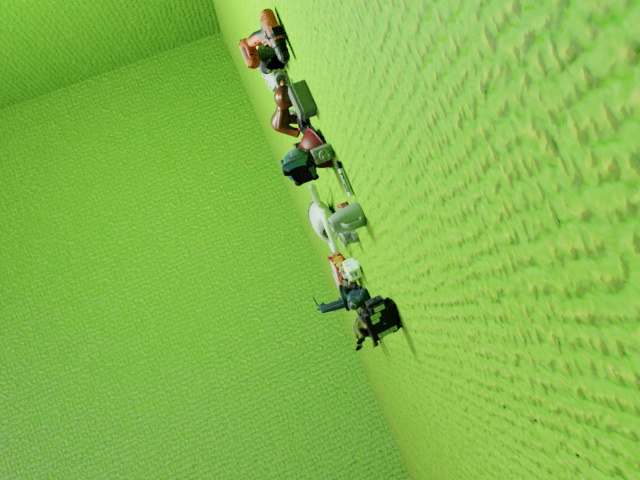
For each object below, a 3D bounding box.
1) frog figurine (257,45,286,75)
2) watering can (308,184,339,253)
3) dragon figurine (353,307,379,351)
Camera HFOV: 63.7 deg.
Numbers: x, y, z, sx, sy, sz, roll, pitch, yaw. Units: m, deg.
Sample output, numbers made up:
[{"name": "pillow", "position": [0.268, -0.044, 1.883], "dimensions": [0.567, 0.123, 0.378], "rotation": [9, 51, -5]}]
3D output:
[{"name": "frog figurine", "position": [-0.201, -0.684, 1.870], "dimensions": [0.162, 0.122, 0.136], "rotation": [52, -173, 27]}, {"name": "watering can", "position": [0.007, -0.109, 2.160], "dimensions": [0.228, 0.104, 0.342], "rotation": [-122, 10, -65]}, {"name": "dragon figurine", "position": [0.189, 0.354, 2.339], "dimensions": [0.400, 0.122, 0.248], "rotation": [93, 164, -55]}]
